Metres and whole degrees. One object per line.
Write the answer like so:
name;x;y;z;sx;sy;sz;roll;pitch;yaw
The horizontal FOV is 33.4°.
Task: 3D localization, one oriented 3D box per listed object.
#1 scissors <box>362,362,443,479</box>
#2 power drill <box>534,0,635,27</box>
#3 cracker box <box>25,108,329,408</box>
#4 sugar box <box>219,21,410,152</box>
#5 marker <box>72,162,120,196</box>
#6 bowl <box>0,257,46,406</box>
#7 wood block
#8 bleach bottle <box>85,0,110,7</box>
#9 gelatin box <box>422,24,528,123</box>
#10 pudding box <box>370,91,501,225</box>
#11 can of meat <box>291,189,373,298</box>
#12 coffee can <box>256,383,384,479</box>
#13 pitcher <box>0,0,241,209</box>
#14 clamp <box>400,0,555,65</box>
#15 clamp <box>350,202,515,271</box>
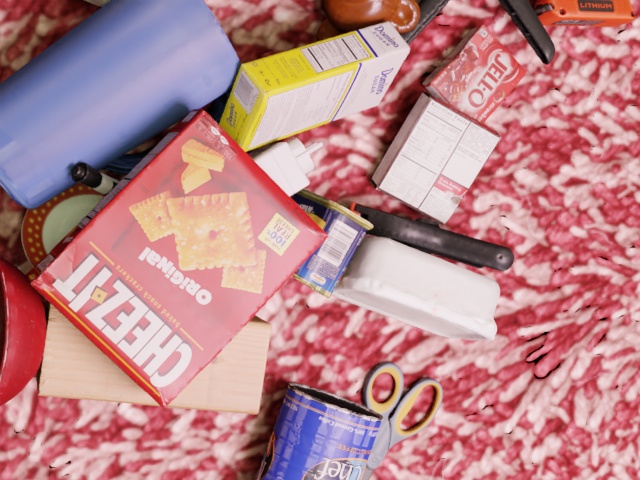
scissors;0.047;0.213;1.129;0.201;0.016;0.096;-45;103;-8
power drill;0.294;-0.324;1.139;0.184;0.057;0.188;-3;92;-12
cracker box;-0.125;0.014;0.945;0.213;0.072;0.164;-47;105;-10
sugar box;-0.005;-0.148;1.023;0.175;0.093;0.048;-25;70;-33
marker;-0.185;-0.045;0.980;0.121;0.020;0.020;31;84;-58
bowl;-0.293;0.085;0.965;0.055;0.162;0.162;7;92;-40
wood block;-0.161;0.108;1.025;0.205;0.090;0.091;8;91;-16
bleach bottle;-0.193;-0.351;0.990;0.102;0.068;0.251;23;86;4
gelatin box;0.164;-0.171;1.126;0.073;0.030;0.089;44;82;-14
pudding box;0.119;-0.084;1.102;0.090;0.039;0.113;28;102;-14
can of meat;-0.007;0.001;1.053;0.057;0.102;0.084;31;88;-33
coffee can;-0.007;0.227;1.070;0.102;0.103;0.140;20;88;-16
pitcher;-0.196;-0.130;0.986;0.242;0.145;0.149;-36;90;-7
clamp;0.174;-0.278;1.101;0.164;0.036;0.210;12;82;1
clamp;0.112;-0.001;1.101;0.171;0.120;0.039;19;83;5
